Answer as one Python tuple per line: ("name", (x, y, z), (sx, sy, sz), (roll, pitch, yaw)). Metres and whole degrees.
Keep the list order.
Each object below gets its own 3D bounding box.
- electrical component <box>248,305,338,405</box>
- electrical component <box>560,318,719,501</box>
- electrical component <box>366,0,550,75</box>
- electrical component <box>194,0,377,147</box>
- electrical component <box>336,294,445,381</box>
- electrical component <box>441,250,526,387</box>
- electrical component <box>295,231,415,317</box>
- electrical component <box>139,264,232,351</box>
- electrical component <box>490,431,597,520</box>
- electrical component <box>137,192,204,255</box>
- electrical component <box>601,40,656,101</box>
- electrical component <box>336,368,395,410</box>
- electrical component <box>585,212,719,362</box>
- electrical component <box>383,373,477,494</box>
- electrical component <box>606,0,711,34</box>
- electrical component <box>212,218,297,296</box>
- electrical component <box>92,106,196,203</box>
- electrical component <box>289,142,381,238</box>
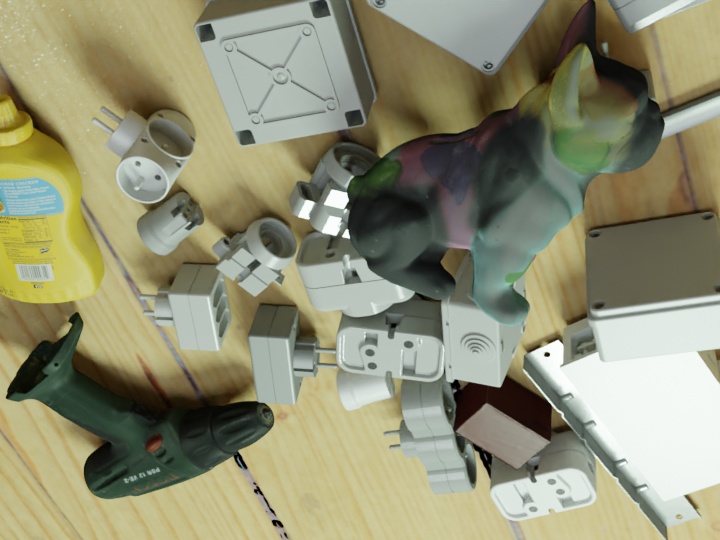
("electrical component", (-0.058, 0.080, 0.997), (0.076, 0.047, 0.083), (3, 127, 8))
("electrical component", (0.270, 0.108, 0.946), (0.105, 0.060, 0.186), (-27, 118, 27))
("electrical component", (0.077, -0.210, 0.746), (0.109, 0.056, 0.108), (28, 126, -11))
("electrical component", (-0.054, -0.158, 0.811), (0.109, 0.056, 0.108), (-8, 125, 16))
("electrical component", (0.030, 0.056, 0.954), (0.095, 0.059, 0.053), (6, 128, 6))
("electrical component", (0.106, 0.038, 0.903), (0.048, 0.099, 0.099), (9, 129, 20))
("electrical component", (0.000, 0.000, 0.921), (0.095, 0.053, 0.059), (-8, 124, 16))
("electrical component", (-0.164, 0.033, 0.982), (0.077, 0.047, 0.065), (2, 127, 9))
("electrical component", (0.176, 0.193, 1.029), (0.095, 0.059, 0.053), (-19, 121, 23))
("electrical component", (-0.164, -0.041, 0.932), (0.046, 0.040, 0.040), (-33, 115, 23))
("electrical component", (0.173, -0.133, 0.792), (0.083, 0.047, 0.075), (-5, 125, 14))
("electrical component", (0.006, 0.108, 1.011), (0.046, 0.040, 0.040), (-14, 123, 14))
("electrical component", (0.237, 0.013, 0.851), (0.109, 0.108, 0.056), (-9, 127, 17))
("electrical component", (0.060, 0.160, 1.031), (0.074, 0.052, 0.138), (-9, 124, 17))
("electrical component", (0.200, -0.203, 0.724), (0.096, 0.061, 0.061), (-25, 118, 26))
("electrical component", (-0.087, -0.014, 0.933), (0.066, 0.048, 0.055), (38, 132, -17))
("electrical component", (-0.178, -0.103, 0.863), (0.079, 0.077, 0.044), (35, 125, -15))
("electrical component", (-0.010, -0.065, 0.870), (0.078, 0.058, 0.057), (12, 127, -25))
